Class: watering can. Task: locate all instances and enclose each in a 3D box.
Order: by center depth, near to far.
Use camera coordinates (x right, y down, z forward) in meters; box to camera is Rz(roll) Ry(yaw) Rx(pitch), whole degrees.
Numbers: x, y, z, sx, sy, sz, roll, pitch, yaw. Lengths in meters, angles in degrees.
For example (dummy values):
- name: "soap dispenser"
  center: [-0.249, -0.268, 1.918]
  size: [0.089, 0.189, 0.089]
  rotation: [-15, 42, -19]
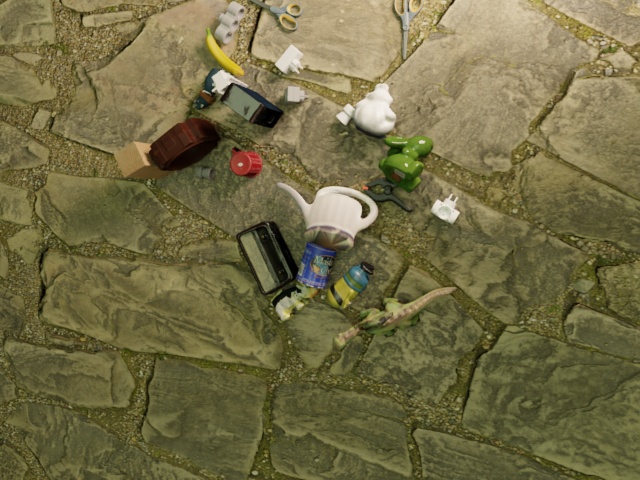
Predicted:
- name: "watering can"
  center: [0.005, -0.082, 1.620]
  size: [0.348, 0.101, 0.229]
  rotation: [9, 55, 11]

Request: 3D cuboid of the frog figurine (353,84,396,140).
- name: "frog figurine"
  center: [0.175, -0.398, 1.580]
  size: [0.139, 0.123, 0.157]
  rotation: [33, 115, 31]

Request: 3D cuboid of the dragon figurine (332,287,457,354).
- name: "dragon figurine"
  center: [0.210, 0.236, 1.543]
  size: [0.407, 0.243, 0.123]
  rotation: [-31, 81, 18]
